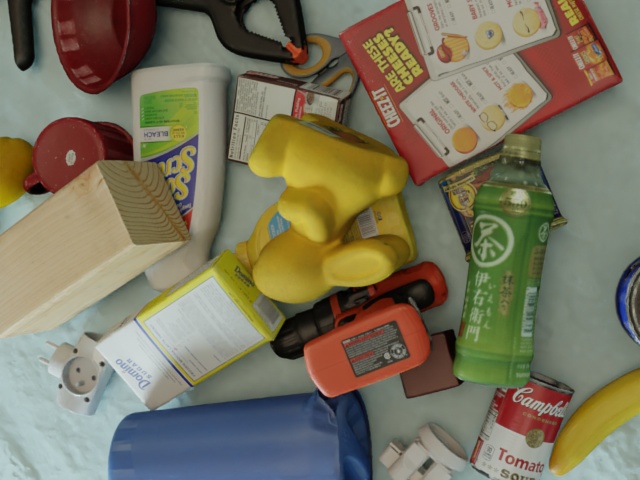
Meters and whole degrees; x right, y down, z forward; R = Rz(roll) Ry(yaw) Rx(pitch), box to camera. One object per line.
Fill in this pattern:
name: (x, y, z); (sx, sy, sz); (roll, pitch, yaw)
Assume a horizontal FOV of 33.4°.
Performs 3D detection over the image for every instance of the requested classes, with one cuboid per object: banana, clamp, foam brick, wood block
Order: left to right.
clamp: (-0.343, -0.275, 1.145); (0.120, 0.039, 0.171); (14, 86, 7)
wood block: (-0.241, 0.011, 1.055); (0.206, 0.090, 0.091); (-32, 77, 28)
clamp: (-0.080, -0.261, 1.084); (0.210, 0.036, 0.164); (40, 97, 17)
foam brick: (0.105, 0.117, 1.015); (0.051, 0.078, 0.053); (-16, 85, 13)
banana: (0.297, 0.157, 0.993); (0.198, 0.037, 0.069); (-22, 82, 11)

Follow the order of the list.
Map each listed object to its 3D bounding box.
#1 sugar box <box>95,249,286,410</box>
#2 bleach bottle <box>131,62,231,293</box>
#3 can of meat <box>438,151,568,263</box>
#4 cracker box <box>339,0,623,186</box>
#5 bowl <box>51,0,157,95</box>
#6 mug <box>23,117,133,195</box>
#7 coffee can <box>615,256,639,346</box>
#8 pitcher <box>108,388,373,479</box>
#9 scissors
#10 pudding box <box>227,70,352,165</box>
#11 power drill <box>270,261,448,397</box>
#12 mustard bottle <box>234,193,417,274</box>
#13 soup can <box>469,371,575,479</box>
sugar box: (-0.129, 0.091, 1.045); (0.176, 0.048, 0.093); (-31, 102, 32)
bleach bottle: (-0.136, -0.048, 1.081); (0.103, 0.068, 0.251); (-3, 90, 17)
can of meat: (0.172, -0.036, 1.017); (0.102, 0.057, 0.084); (-22, 82, 11)
cracker box: (0.150, -0.171, 1.011); (0.214, 0.072, 0.164); (-27, 89, 10)
bowl: (-0.213, -0.230, 1.084); (0.162, 0.055, 0.162); (12, 105, 49)
mug: (-0.252, -0.077, 1.097); (0.117, 0.081, 0.093); (-22, 84, 10)
coffee can: (0.316, 0.056, 0.939); (0.103, 0.140, 0.103); (0, 88, 12)
pitcher: (-0.073, 0.225, 1.034); (0.243, 0.145, 0.149); (-6, 75, 16)
scissors: (0.041, -0.207, 1.070); (0.096, 0.016, 0.202); (45, 97, 10)
pudding box: (-0.032, -0.113, 1.061); (0.113, 0.039, 0.090); (15, 110, 15)
power drill: (0.031, 0.082, 0.979); (0.184, 0.187, 0.057); (-24, 99, 8)
mustard bottle: (-0.007, 0.001, 1.053); (0.192, 0.058, 0.096); (-17, 83, 11)
soup can: (0.188, 0.176, 1.000); (0.068, 0.068, 0.102); (21, 93, 12)
